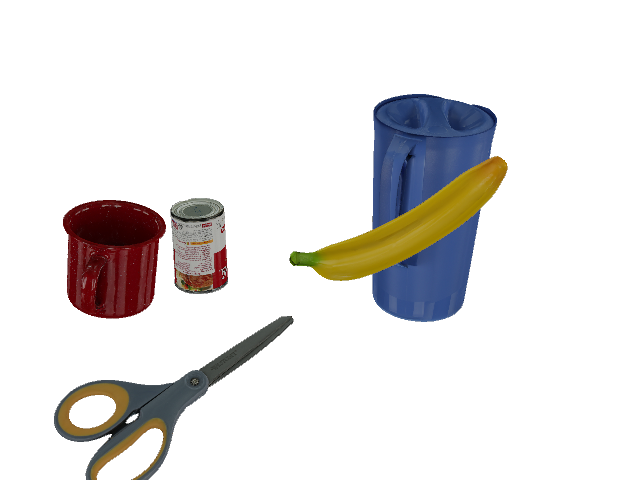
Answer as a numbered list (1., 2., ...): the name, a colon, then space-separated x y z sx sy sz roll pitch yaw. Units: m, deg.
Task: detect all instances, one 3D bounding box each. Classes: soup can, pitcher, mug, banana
1. soup can: -0.151 0.006 1.326 0.068 0.102 0.068 -1 25 0
2. pitcher: 0.113 -0.031 1.193 0.149 0.243 0.145 -6 28 -16
3. mug: -0.194 0.025 0.982 0.093 0.081 0.117 10 28 2
4. banana: 0.074 -0.010 0.909 0.198 0.037 0.069 -27 -18 10

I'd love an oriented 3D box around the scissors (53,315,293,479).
1. scissors: -0.114 0.102 0.792 0.096 0.201 0.016 31 -35 13
